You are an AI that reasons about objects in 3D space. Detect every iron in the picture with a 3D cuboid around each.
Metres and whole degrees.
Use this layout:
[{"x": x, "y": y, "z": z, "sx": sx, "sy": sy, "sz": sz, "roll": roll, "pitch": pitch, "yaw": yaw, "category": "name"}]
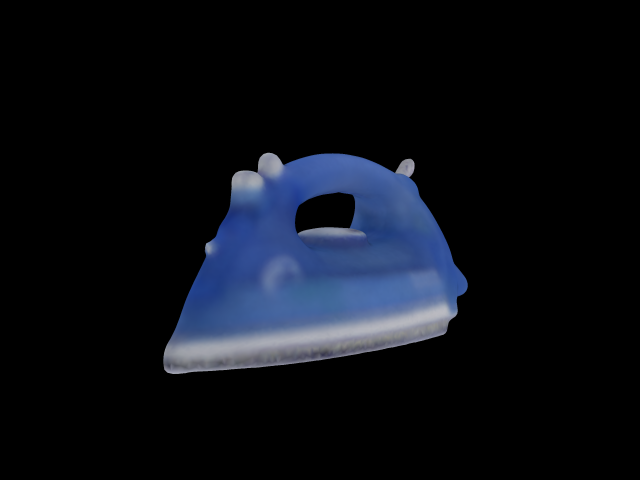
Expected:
[{"x": 0.004, "y": 0.001, "z": 0.400, "sx": 0.118, "sy": 0.141, "sz": 0.259, "roll": 0, "pitch": 0, "yaw": 40, "category": "iron"}]
